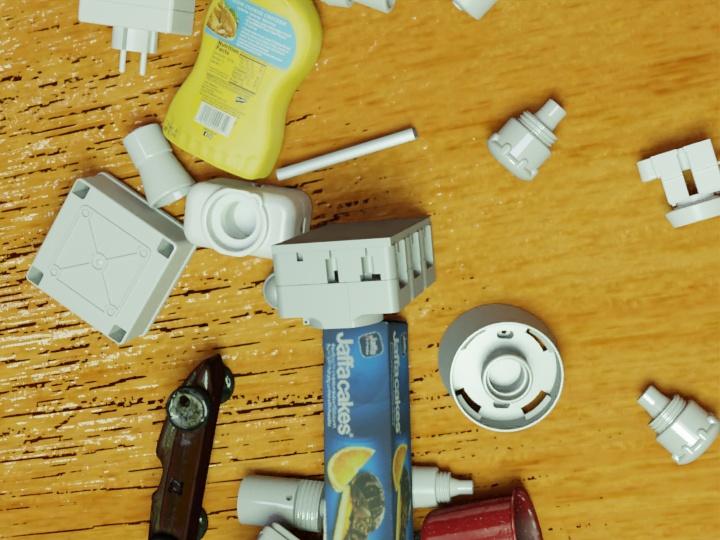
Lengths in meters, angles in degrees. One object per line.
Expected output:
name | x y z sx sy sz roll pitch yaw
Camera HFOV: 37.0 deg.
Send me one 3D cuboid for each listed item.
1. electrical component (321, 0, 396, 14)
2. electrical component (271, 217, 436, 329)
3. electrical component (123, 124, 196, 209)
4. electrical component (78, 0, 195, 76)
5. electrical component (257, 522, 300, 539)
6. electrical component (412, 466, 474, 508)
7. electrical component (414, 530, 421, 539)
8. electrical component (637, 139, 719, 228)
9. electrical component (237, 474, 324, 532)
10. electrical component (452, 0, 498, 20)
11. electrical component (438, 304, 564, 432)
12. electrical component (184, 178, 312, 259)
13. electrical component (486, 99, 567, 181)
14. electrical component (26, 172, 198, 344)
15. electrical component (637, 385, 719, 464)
electrical component | -0.001 -0.227 0.843 0.055 0.045 0.045 11 102 13
electrical component | 0.000 0.000 0.827 0.089 0.150 0.061 -3 97 15
electrical component | -0.173 -0.091 0.914 0.044 0.044 0.065 -29 87 17
electrical component | -0.187 -0.201 0.894 0.083 0.047 0.075 10 102 13
electrical component | -0.055 0.276 0.908 0.109 0.108 0.056 35 61 6
electrical component | 0.064 0.182 0.902 0.061 0.035 0.035 -2 99 12
electrical component | 0.026 0.240 0.914 0.066 0.047 0.076 -29 91 17
electrical component | 0.249 -0.064 0.807 0.066 0.048 0.055 -17 88 17
electrical component | -0.061 0.202 0.933 0.081 0.043 0.043 3 100 14
electrical component | 0.098 -0.228 0.820 0.040 0.040 0.078 46 107 3
electrical component | 0.114 0.080 0.869 0.099 0.064 0.099 0 100 1
electrical component | -0.094 -0.043 0.891 0.095 0.059 0.053 10 102 13
electrical component | 0.132 -0.103 0.831 0.048 0.048 0.062 43 100 4
electrical component | -0.213 -0.011 0.929 0.109 0.056 0.108 34 106 7
electrical component | 0.246 0.117 0.840 0.062 0.048 0.048 42 107 12
